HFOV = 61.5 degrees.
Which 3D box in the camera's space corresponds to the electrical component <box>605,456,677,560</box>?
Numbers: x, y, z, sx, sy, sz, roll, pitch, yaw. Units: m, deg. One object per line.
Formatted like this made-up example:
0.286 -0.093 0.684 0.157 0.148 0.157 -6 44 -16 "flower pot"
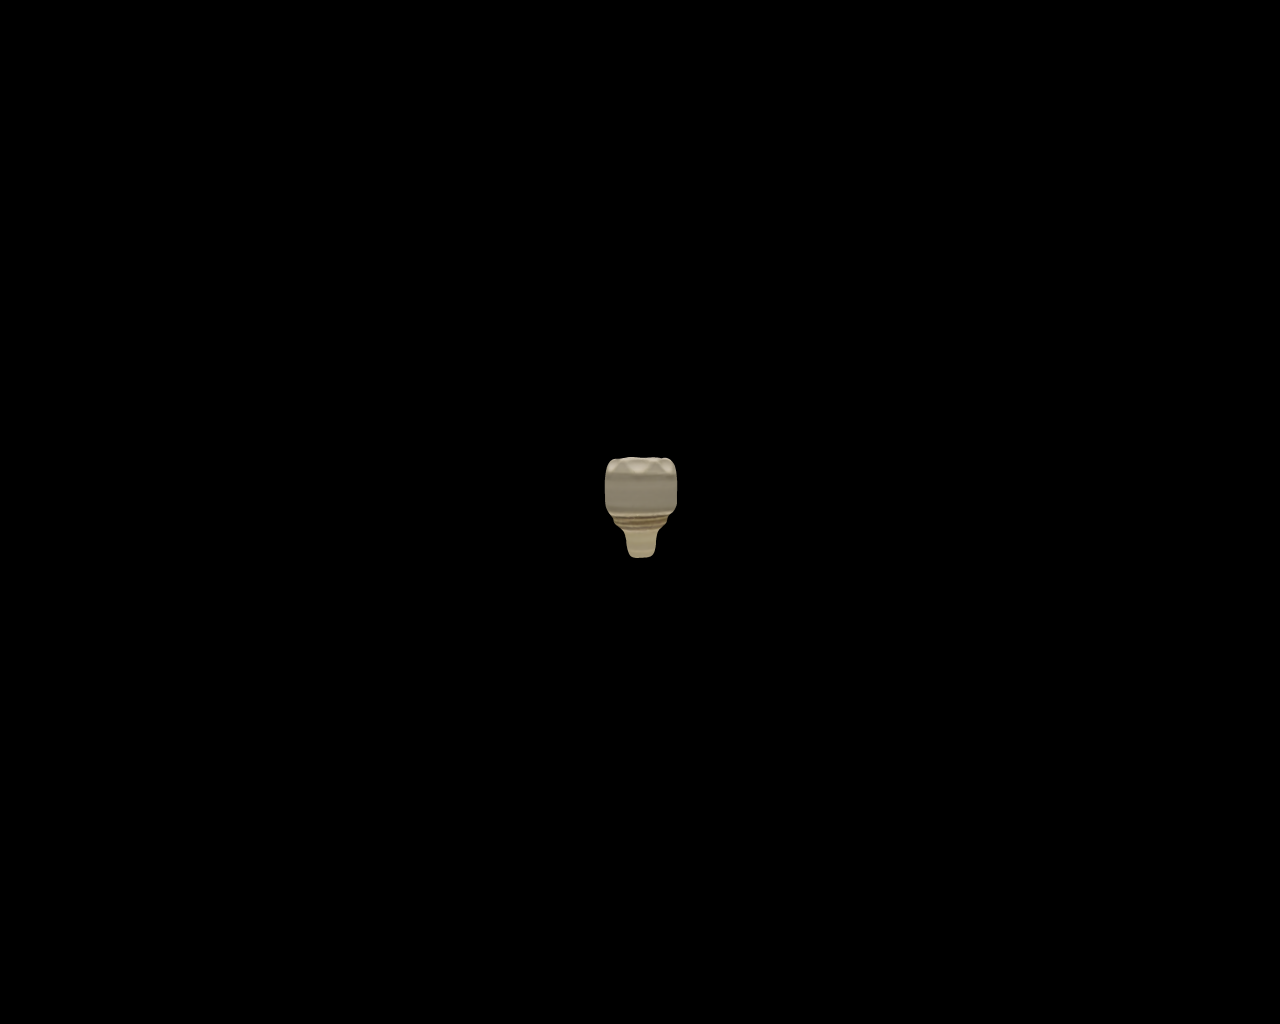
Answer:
0.001 -0.003 0.650 0.043 0.062 0.043 0 5 0 "electrical component"
